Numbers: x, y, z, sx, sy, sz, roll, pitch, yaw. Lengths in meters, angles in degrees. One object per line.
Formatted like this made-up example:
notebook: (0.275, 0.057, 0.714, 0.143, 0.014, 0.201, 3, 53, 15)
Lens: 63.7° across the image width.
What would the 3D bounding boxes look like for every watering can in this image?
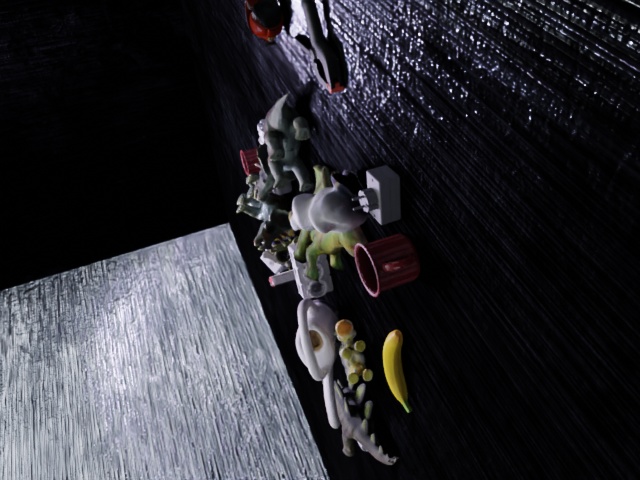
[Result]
watering can: (0.008, 0.308, 1.400, 0.227, 0.103, 0.344, -55, -49, -69)

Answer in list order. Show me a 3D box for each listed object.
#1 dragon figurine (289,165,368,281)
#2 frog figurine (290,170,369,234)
dragon figurine: (0.004, -0.061, 1.207, 0.418, 0.122, 0.238, -128, 42, -51)
frog figurine: (0.012, -0.051, 0.974, 0.122, 0.157, 0.140, 45, -154, -9)
